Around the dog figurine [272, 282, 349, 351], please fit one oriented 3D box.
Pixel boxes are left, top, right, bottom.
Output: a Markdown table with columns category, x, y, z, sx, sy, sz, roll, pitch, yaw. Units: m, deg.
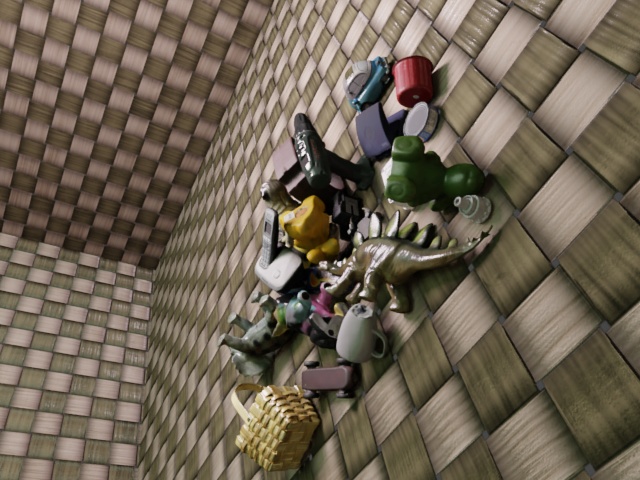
| category | x | y | z | sx | sy | sz | roll | pitch | yaw |
| --- | --- | --- | --- | --- | --- | --- | --- | --- | --- |
| dog figurine | -0.031 | 0.199 | 1.289 | 0.191 | 0.108 | 0.219 | 57 | 141 | 10 |

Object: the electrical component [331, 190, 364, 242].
| category | x | y | z | sx | sy | sz | roll | pitch | yaw |
| --- | --- | --- | --- | --- | --- | --- | --- | --- | --- |
| electrical component | 0.067 | -0.058 | 1.341 | 0.047 | 0.075 | 0.119 | -48 | 30 | 44 |

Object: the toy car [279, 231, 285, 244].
| category | x | y | z | sx | sy | sz | roll | pitch | yaw |
| --- | --- | --- | --- | --- | --- | --- | --- | --- | --- |
| toy car | -0.064 | -0.045 | 1.558 | 0.201 | 0.073 | 0.056 | -49 | 47 | 14 |

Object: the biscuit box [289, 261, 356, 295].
| category | x | y | z | sx | sy | sz | roll | pitch | yaw |
| --- | --- | --- | --- | --- | --- | --- | --- | --- | --- |
| biscuit box | -0.004 | 0.103 | 1.337 | 0.203 | 0.059 | 0.063 | -15 | 59 | 41 |

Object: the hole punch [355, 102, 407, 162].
| category | x | y | z | sx | sy | sz | roll | pitch | yaw |
| --- | --- | --- | --- | --- | --- | --- | --- | --- | --- |
| hole punch | 0.143 | -0.262 | 1.302 | 0.142 | 0.092 | 0.115 | -16 | 64 | 58 |

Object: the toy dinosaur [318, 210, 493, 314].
| category | x | y | z | sx | sy | sz | roll | pitch | yaw |
| --- | --- | --- | --- | --- | --- | --- | --- | --- | --- |
| toy dinosaur | 0.143 | 0.041 | 1.091 | 0.472 | 0.105 | 0.198 | -1 | 69 | 54 |

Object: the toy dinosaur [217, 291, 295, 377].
| category | x | y | z | sx | sy | sz | roll | pitch | yaw |
| --- | --- | --- | --- | --- | --- | --- | --- | --- | --- |
| toy dinosaur | -0.145 | 0.251 | 1.515 | 0.405 | 0.192 | 0.131 | -39 | 27 | 27 |

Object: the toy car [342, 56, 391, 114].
| category | x | y | z | sx | sy | sz | roll | pitch | yaw |
| --- | --- | --- | --- | --- | --- | --- | --- | --- | --- |
| toy car | 0.115 | -0.422 | 1.444 | 0.161 | 0.103 | 0.109 | -52 | 33 | 42 |

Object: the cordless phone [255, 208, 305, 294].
| category | x | y | z | sx | sy | sz | roll | pitch | yaw |
| --- | --- | --- | --- | --- | --- | --- | --- | --- | --- |
| cordless phone | -0.095 | 0.022 | 1.301 | 0.147 | 0.089 | 0.184 | 34 | 127 | 51 |

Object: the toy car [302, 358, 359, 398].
| category | x | y | z | sx | sy | sz | roll | pitch | yaw |
| --- | --- | --- | --- | --- | --- | --- | --- | --- | --- |
| toy car | 0.020 | 0.316 | 1.226 | 0.202 | 0.053 | 0.089 | -25 | 63 | 53 |

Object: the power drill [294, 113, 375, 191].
| category | x | y | z | sx | sy | sz | roll | pitch | yaw |
| --- | --- | --- | --- | --- | --- | --- | --- | --- | --- |
| power drill | 0.034 | -0.215 | 1.360 | 0.086 | 0.207 | 0.232 | -43 | 40 | 37 |

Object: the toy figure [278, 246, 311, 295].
| category | x | y | z | sx | sy | sz | roll | pitch | yaw |
| --- | --- | --- | --- | --- | --- | --- | --- | --- | --- |
| toy figure | -0.064 | 0.080 | 1.524 | 0.089 | 0.082 | 0.180 | 16 | 84 | 54 |

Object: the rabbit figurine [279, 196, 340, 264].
| category | x | y | z | sx | sy | sz | roll | pitch | yaw |
| --- | --- | --- | --- | --- | --- | --- | --- | --- | --- |
| rabbit figurine | -0.003 | -0.004 | 1.344 | 0.122 | 0.173 | 0.162 | -33 | 31 | -3 |

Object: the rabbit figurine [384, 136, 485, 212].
| category | x | y | z | sx | sy | sz | roll | pitch | yaw |
| --- | --- | --- | --- | --- | --- | --- | --- | --- | --- |
| rabbit figurine | 0.216 | -0.103 | 0.996 | 0.159 | 0.170 | 0.121 | 48 | -126 | -70 |

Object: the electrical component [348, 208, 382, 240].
| category | x | y | z | sx | sy | sz | roll | pitch | yaw |
| --- | --- | --- | --- | --- | --- | --- | --- | --- | --- |
| electrical component | 0.105 | -0.030 | 1.278 | 0.102 | 0.045 | 0.078 | -39 | 39 | 51 |

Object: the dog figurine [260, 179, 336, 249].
| category | x | y | z | sx | sy | sz | roll | pitch | yaw |
| --- | --- | --- | --- | --- | --- | --- | --- | --- | --- |
| dog figurine | -0.058 | -0.081 | 1.433 | 0.121 | 0.172 | 0.190 | -125 | 20 | -66 |

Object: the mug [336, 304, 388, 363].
| category | x | y | z | sx | sy | sz | roll | pitch | yaw |
| --- | --- | --- | --- | --- | --- | --- | --- | --- | --- |
| mug | 0.088 | 0.192 | 1.104 | 0.110 | 0.081 | 0.107 | 25 | 125 | 33 |

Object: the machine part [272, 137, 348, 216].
| category | x | y | z | sx | sy | sz | roll | pitch | yaw |
| --- | --- | --- | --- | --- | --- | --- | --- | --- | --- |
| machine part | -0.024 | -0.173 | 1.444 | 0.087 | 0.201 | 0.202 | -42 | 35 | 22 |
